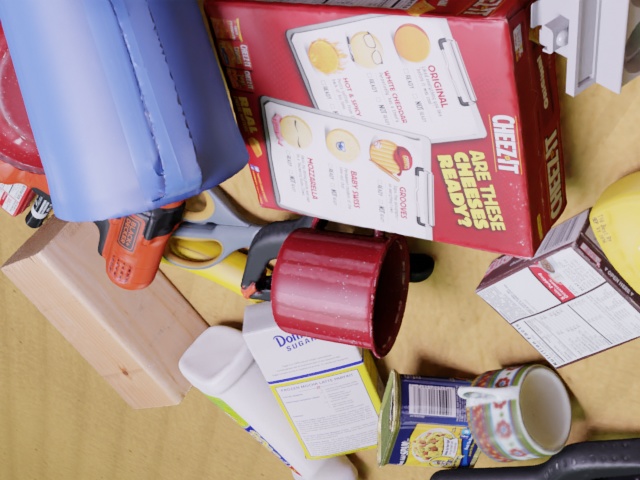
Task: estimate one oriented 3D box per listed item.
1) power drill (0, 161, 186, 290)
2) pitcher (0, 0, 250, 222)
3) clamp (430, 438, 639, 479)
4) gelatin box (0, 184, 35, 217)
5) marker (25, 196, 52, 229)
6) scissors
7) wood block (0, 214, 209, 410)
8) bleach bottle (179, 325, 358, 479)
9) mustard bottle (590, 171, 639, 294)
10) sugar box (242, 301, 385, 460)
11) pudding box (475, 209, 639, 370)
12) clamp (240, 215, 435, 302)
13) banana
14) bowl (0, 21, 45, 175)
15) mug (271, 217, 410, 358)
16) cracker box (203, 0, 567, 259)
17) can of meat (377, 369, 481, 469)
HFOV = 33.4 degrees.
[{"bbox_3d":[-0.196,-0.069,0.915,0.188,0.057,0.185,33,122,16],"label":"power drill"},{"bbox_3d":[-0.133,-0.139,0.658,0.149,0.144,0.243,-4,112,27],"label":"pitcher"},{"bbox_3d":[0.219,0.211,0.899,0.164,0.036,0.210,31,139,-29],"label":"clamp"},{"bbox_3d":[-0.322,-0.073,1.068,0.089,0.030,0.073,41,144,-5],"label":"gelatin box"},{"bbox_3d":[-0.275,-0.041,1.074,0.020,0.020,0.121,41,145,-6],"label":"marker"},{"bbox_3d":[-0.058,-0.020,0.906,0.202,0.016,0.096,-9,105,28],"label":"scissors"},{"bbox_3d":[-0.208,0.068,1.079,0.091,0.090,0.206,-15,120,48],"label":"wood block"},{"bbox_3d":[-0.032,0.193,1.080,0.250,0.068,0.103,50,162,-26],"label":"bleach bottle"},{"bbox_3d":[0.251,-0.022,0.603,0.096,0.058,0.192,48,145,-6],"label":"mustard bottle"},{"bbox_3d":[0.003,0.123,0.970,0.093,0.048,0.176,-14,124,12],"label":"sugar box"},{"bbox_3d":[0.178,0.038,0.754,0.090,0.039,0.114,43,147,-8],"label":"pudding box"},{"bbox_3d":[-0.006,0.001,0.854,0.172,0.039,0.120,-18,111,32],"label":"clamp"},{"bbox_3d":[-0.101,0.022,0.984,0.198,0.037,0.069,18,160,27],"label":"banana"},{"bbox_3d":[-0.192,-0.118,0.789,0.162,0.162,0.055,56,178,-25],"label":"bowl"},{"bbox_3d":[0.016,0.023,0.789,0.082,0.093,0.117,8,95,20],"label":"mug"},{"bbox_3d":[0.044,-0.088,0.688,0.214,0.072,0.164,11,131,32],"label":"cracker box"},{"bbox_3d":[0.097,0.158,0.922,0.084,0.057,0.102,5,143,-3],"label":"can of meat"}]
